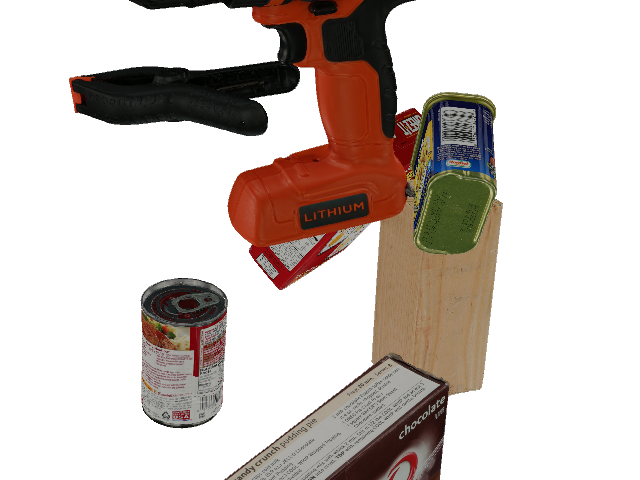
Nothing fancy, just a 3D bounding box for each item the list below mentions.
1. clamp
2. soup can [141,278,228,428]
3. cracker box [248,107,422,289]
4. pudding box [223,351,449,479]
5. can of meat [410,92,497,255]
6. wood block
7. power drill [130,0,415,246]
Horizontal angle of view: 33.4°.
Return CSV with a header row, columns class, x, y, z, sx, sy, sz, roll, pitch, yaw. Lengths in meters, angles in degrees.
class,x,y,z,sx,sy,sz,roll,pitch,yaw
clamp,-0.099,-0.112,0.799,0.172,0.039,0.120,8,22,18
soup can,-0.110,0.091,0.858,0.068,0.102,0.068,4,29,-2
cracker box,0.030,-0.051,1.258,0.214,0.072,0.163,-47,-9,35
pudding box,0.008,0.115,0.467,0.039,0.090,0.113,27,43,31
can of meat,0.103,-0.050,0.832,0.057,0.084,0.102,6,-38,-2
wood block,0.115,0.048,1.082,0.090,0.206,0.091,-8,26,-22
power drill,-0.015,-0.090,0.574,0.184,0.188,0.057,-12,37,-18
